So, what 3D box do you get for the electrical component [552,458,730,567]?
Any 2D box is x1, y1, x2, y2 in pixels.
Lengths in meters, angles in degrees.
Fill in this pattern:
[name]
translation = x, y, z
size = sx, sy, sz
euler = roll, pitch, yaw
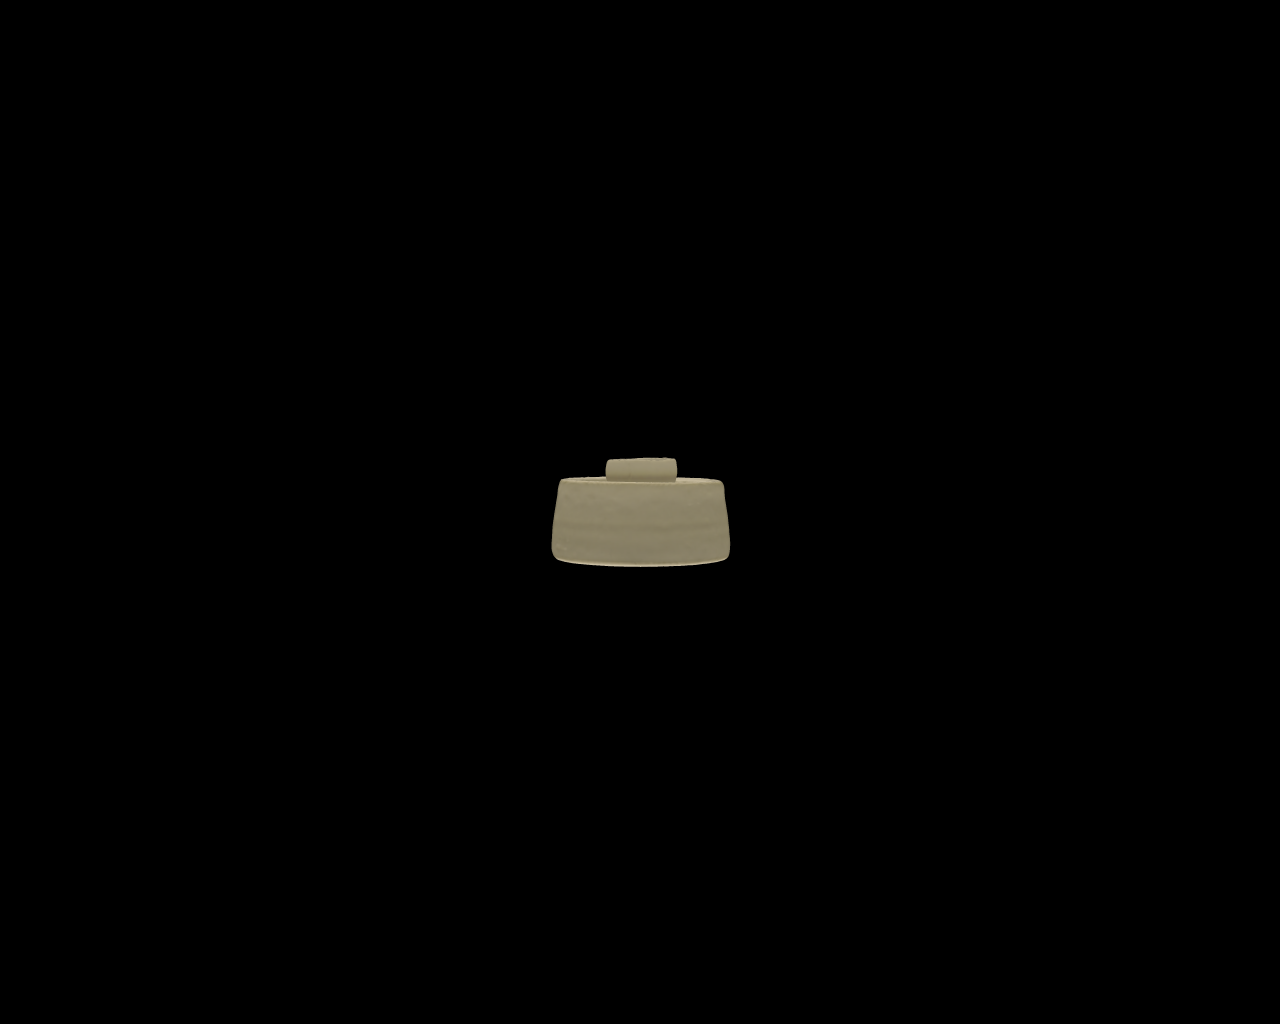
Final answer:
[electrical component]
translation = 0.001, -0.003, 0.650
size = 0.108, 0.060, 0.108
euler = 0, 3, 0
